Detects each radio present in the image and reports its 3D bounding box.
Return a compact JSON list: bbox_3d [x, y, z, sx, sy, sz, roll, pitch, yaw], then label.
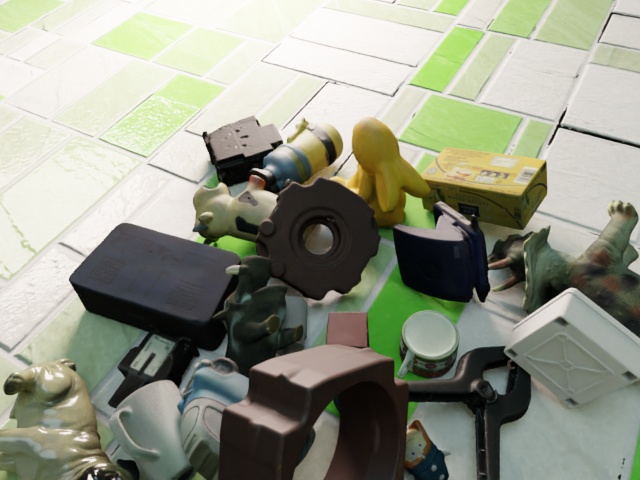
[{"bbox_3d":[-0.228,0.062,0.782,0.230,0.073,0.131,15,52,15],"label":"radio"}]

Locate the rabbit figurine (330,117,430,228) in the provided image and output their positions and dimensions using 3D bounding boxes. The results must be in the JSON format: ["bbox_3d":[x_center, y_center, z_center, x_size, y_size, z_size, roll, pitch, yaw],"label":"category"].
[{"bbox_3d":[0.083,-0.100,0.825,0.122,0.173,0.163,-23,47,-19],"label":"rabbit figurine"}]

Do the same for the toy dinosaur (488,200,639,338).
[{"bbox_3d":[0.391,0.095,0.671,0.192,0.131,0.405,-40,62,-9],"label":"toy dinosaur"}]

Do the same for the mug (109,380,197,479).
[{"bbox_3d":[-0.184,0.226,0.617,0.081,0.109,0.107,-44,65,1],"label":"mug"}]

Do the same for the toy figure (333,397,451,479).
[{"bbox_3d":[0.083,0.224,0.625,0.155,0.057,0.064,36,99,28],"label":"toy figure"}]

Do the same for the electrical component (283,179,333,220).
[{"bbox_3d":[-0.016,-0.065,0.874,0.021,0.094,0.063,-55,29,1],"label":"electrical component"}]

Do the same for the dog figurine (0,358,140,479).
[{"bbox_3d":[-0.281,0.235,0.635,0.191,0.121,0.172,18,55,2],"label":"dog figurine"}]

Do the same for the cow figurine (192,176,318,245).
[{"bbox_3d":[-0.111,-0.031,0.839,0.195,0.085,0.127,23,67,12],"label":"cow figurine"}]

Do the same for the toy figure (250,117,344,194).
[{"bbox_3d":[-0.035,-0.136,0.928,0.089,0.082,0.180,35,55,17],"label":"toy figure"}]

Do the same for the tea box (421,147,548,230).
[{"bbox_3d":[0.251,-0.084,0.835,0.170,0.068,0.098,17,50,40],"label":"tea box"}]

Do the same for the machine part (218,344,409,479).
[{"bbox_3d":[-0.001,0.212,0.524,0.087,0.200,0.201,6,5,39],"label":"machine part"}]

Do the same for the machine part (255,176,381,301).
[{"bbox_3d":[-0.002,-0.002,0.765,0.179,0.056,0.179,1,85,-8],"label":"machine part"}]

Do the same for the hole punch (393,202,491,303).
[{"bbox_3d":[0.166,0.023,0.739,0.092,0.142,0.116,-23,33,-16],"label":"hole punch"}]

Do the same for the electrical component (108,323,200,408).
[{"bbox_3d":[-0.219,0.174,0.699,0.075,0.047,0.119,13,52,16],"label":"electrical component"}]

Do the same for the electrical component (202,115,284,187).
[{"bbox_3d":[-0.135,-0.165,0.976,0.134,0.058,0.115,-21,53,-12],"label":"electrical component"}]

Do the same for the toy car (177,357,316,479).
[{"bbox_3d":[-0.093,0.210,0.584,0.162,0.109,0.103,36,27,4],"label":"toy car"}]

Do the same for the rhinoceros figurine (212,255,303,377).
[{"bbox_3d":[-0.084,0.115,0.687,0.112,0.073,0.190,1,80,36],"label":"rhinoceros figurine"}]
